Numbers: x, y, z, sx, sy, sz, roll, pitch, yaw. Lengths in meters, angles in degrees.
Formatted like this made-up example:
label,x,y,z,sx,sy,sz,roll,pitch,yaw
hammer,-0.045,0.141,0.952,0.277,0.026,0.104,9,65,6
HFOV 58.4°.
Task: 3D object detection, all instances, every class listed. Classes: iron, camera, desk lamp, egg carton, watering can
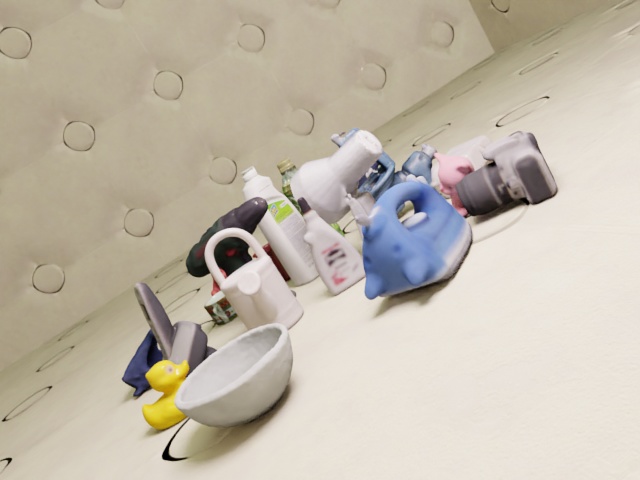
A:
label,x,y,z,sx,sy,sz,roll,pitch,yaw
iron,0.136,-0.025,0.836,0.118,0.141,0.259,-22,15,39
camera,0.282,-0.105,0.895,0.136,0.101,0.143,-27,13,22
desk lamp,0.076,-0.077,1.025,0.202,0.214,0.118,-23,14,35
egg carton,0.287,-0.146,1.130,0.107,0.069,0.151,-20,17,45
watering can,-0.115,0.068,0.962,0.101,0.194,0.172,-38,13,-28

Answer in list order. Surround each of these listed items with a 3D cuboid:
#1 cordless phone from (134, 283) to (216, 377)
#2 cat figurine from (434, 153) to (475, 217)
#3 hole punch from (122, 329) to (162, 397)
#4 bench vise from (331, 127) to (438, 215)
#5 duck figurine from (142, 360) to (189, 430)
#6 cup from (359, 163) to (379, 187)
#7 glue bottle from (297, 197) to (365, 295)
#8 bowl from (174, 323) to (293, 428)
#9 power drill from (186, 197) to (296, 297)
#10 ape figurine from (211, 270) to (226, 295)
label,x,y,z,sx,sy,sz,roll,pitch,yaw
cordless phone,-0.267,0.157,1.004,0.094,0.185,0.147,-39,14,-30
cat figurine,0.234,-0.105,0.978,0.067,0.118,0.128,-29,12,14
hole punch,-0.336,0.231,1.107,0.101,0.091,0.108,-31,12,3
bench vise,0.129,-0.152,1.183,0.208,0.220,0.121,-36,13,-19
duck figurine,-0.229,0.226,0.867,0.104,0.086,0.077,-34,12,-9
cup,0.132,-0.140,1.437,0.118,0.095,0.091,-34,12,-9
glue bottle,0.009,0.003,0.965,0.078,0.173,0.037,-34,12,-9
bowl,-0.096,0.184,0.730,0.167,0.075,0.167,-30,12,7
power drill,-0.139,0.046,1.080,0.229,0.208,0.076,-25,14,30
ape figurine,-0.230,0.103,1.368,0.078,0.092,0.076,-31,12,3
